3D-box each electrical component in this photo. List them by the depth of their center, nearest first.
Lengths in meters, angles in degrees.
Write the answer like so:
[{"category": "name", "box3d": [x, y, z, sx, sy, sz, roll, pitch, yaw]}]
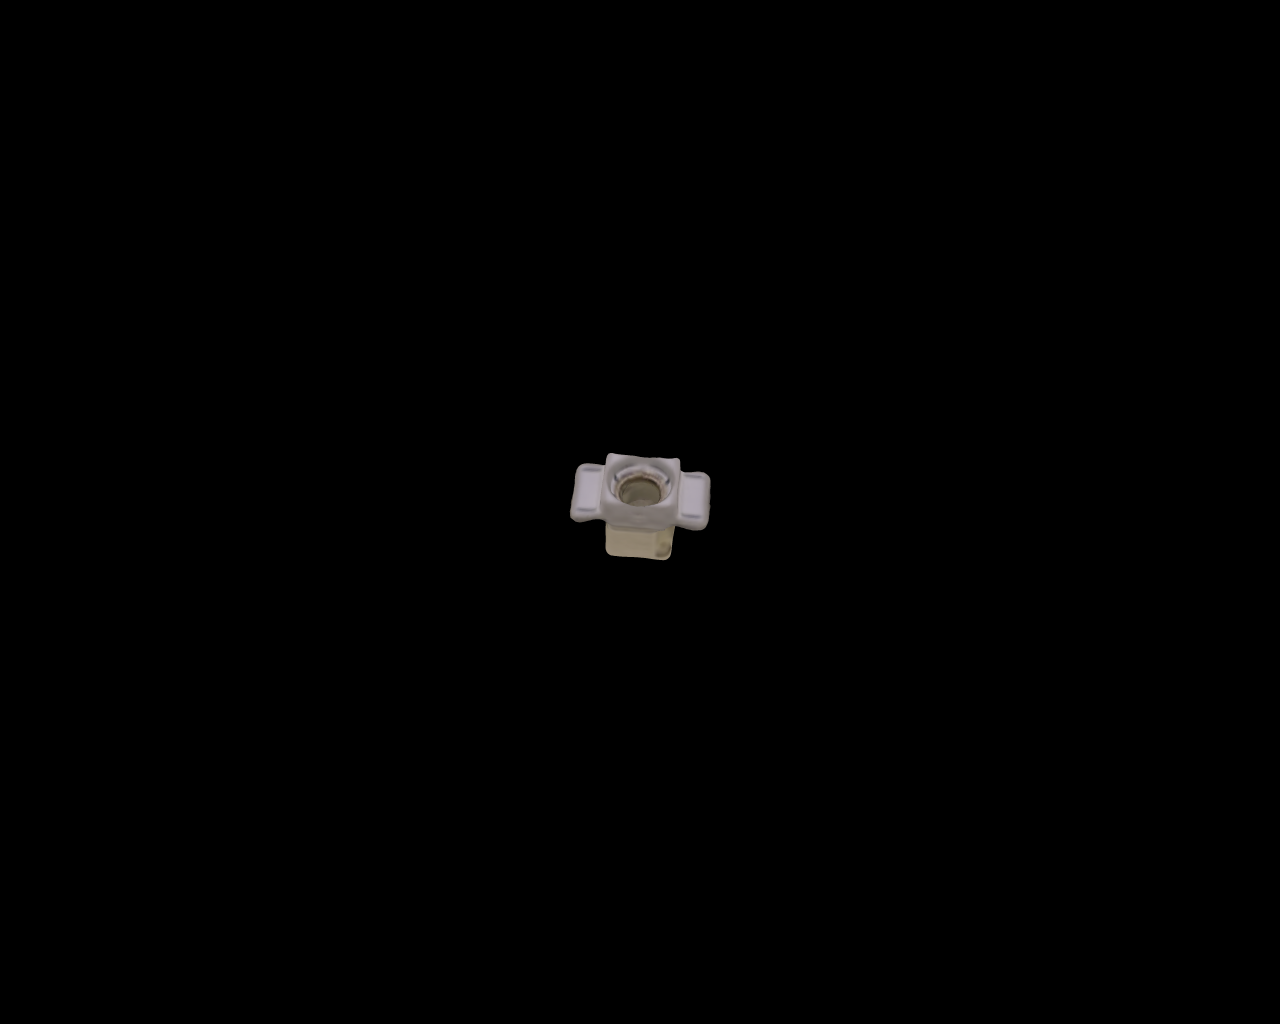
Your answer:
[{"category": "electrical component", "box3d": [0.001, -0.003, 0.650, 0.081, 0.042, 0.063, 5, -37, 4]}]
